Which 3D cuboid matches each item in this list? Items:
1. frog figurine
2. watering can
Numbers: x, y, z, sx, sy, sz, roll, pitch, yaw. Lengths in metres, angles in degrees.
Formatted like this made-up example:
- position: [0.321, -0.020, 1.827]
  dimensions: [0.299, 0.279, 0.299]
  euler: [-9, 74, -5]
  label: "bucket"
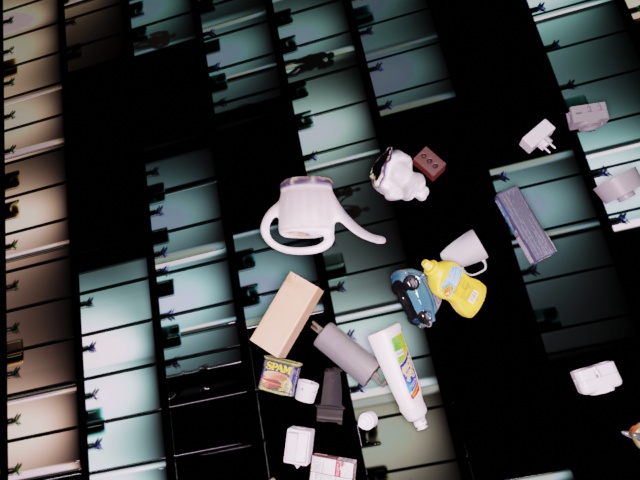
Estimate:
- position: [0.225, -0.171, 1.422]
  dimensions: [0.158, 0.121, 0.139]
  euler: [23, 70, -20]
  label: "frog figurine"
- position: [0.004, -0.071, 1.420]
  dimensions: [0.347, 0.103, 0.227]
  euler: [-3, 75, 10]
  label: "watering can"
